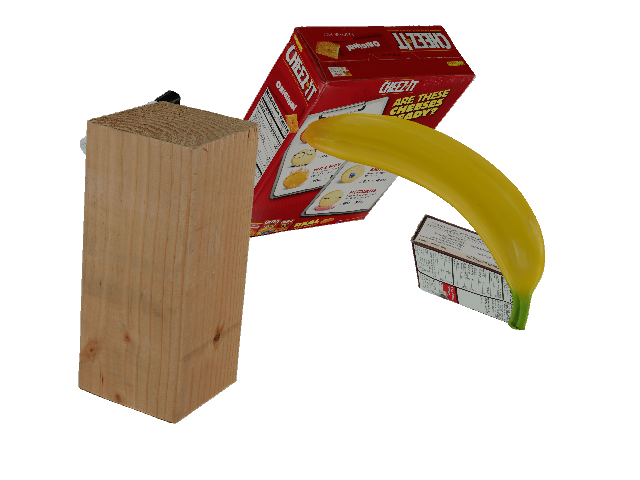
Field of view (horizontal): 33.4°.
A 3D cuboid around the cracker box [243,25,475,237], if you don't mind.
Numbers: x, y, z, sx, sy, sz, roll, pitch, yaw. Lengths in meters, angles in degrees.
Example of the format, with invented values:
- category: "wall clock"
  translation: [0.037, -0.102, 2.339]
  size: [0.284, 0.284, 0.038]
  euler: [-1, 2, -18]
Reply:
- category: "cracker box"
  translation: [0.011, -0.096, 0.951]
  size: [0.163, 0.072, 0.214]
  euler: [-9, -30, -36]

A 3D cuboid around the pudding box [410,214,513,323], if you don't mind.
- category: "pudding box"
  translation: [0.147, 0.029, 1.039]
  size: [0.114, 0.039, 0.090]
  euler: [19, -29, 22]

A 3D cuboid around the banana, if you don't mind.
- category: "banana"
  translation: [0.077, -0.032, 0.689]
  size: [0.198, 0.069, 0.037]
  euler: [43, -2, 18]

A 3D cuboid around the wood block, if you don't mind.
- category: "wood block"
  translation: [-0.111, 0.013, 0.776]
  size: [0.090, 0.206, 0.090]
  euler: [16, 22, 24]

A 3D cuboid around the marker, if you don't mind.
- category: "marker"
  translation: [-0.178, -0.113, 1.016]
  size: [0.020, 0.020, 0.120]
  euler: [0, 29, 44]
